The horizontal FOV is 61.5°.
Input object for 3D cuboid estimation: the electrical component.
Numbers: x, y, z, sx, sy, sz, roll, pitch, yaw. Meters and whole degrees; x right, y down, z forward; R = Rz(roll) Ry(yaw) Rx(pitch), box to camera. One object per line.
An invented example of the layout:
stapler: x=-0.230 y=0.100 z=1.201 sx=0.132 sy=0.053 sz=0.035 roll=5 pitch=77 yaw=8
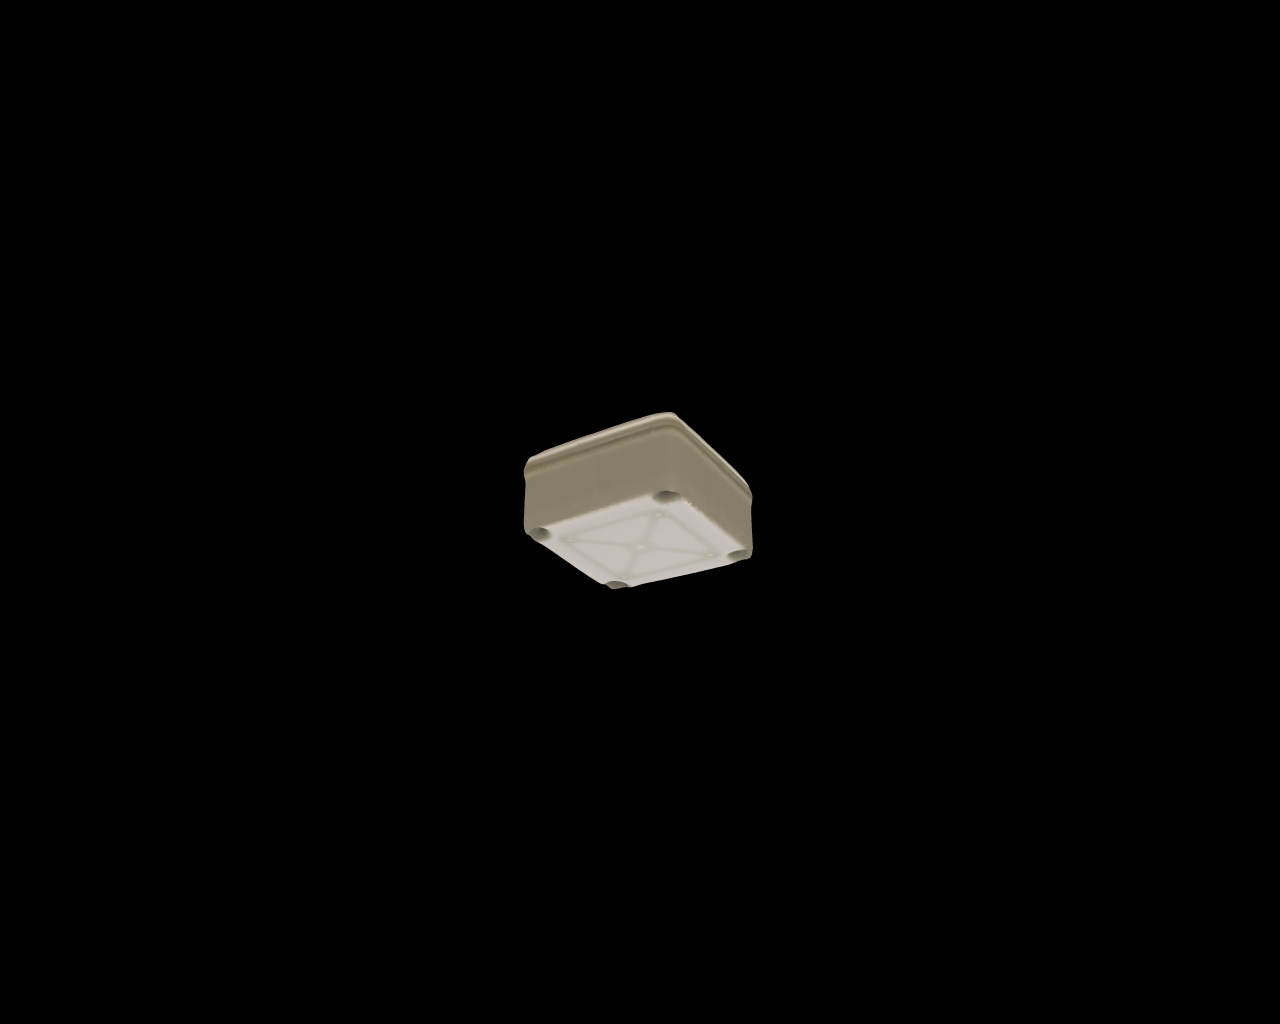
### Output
electrical component: x=0.001 y=-0.003 z=0.650 sx=0.108 sy=0.056 sz=0.108 roll=-15 pitch=-32 yaw=27
